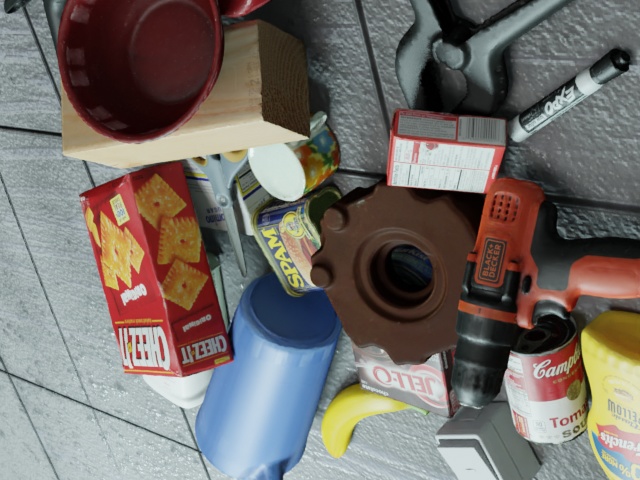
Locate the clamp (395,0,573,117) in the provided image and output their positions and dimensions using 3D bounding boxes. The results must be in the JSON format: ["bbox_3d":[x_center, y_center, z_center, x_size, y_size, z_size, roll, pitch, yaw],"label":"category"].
[{"bbox_3d":[0.097,-0.158,0.811,0.165,0.036,0.210,32,142,12],"label":"clamp"}]

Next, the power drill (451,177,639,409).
[{"bbox_3d":[0.195,0.055,0.806,0.188,0.057,0.184,13,95,28],"label":"power drill"}]

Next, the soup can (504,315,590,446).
[{"bbox_3d":[0.194,0.118,0.921,0.069,0.068,0.102,12,129,41],"label":"soup can"}]

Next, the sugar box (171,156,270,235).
[{"bbox_3d":[-0.112,-0.093,1.086,0.094,0.048,0.176,10,130,40],"label":"sugar box"}]

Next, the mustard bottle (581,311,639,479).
[{"bbox_3d":[0.267,0.154,0.883,0.096,0.058,0.191,22,136,42],"label":"mustard bottle"}]

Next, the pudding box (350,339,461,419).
[{"bbox_3d":[0.087,0.120,1.060,0.114,0.039,0.090,15,130,38],"label":"pudding box"}]

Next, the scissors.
[{"bbox_3d":[-0.081,-0.051,1.047,0.096,0.016,0.201,-9,117,34],"label":"scissors"}]

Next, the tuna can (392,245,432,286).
[{"bbox_3d":[0.088,0.048,1.003,0.086,0.033,0.086,28,137,28],"label":"tuna can"}]

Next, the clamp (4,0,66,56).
[{"bbox_3d":[-0.283,-0.264,1.127,0.120,0.039,0.172,45,143,8],"label":"clamp"}]

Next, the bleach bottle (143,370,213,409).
[{"bbox_3d":[-0.180,0.084,1.294,0.103,0.068,0.251,27,135,30],"label":"bleach bottle"}]

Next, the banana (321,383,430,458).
[{"bbox_3d":[0.042,0.194,1.172,0.069,0.037,0.198,51,144,0],"label":"banana"}]

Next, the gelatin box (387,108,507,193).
[{"bbox_3d":[0.099,-0.070,0.846,0.089,0.030,0.073,6,153,4],"label":"gelatin box"}]

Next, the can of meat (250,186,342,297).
[{"bbox_3d":[-0.007,0.001,1.046,0.084,0.057,0.102,-12,112,47],"label":"can of meat"}]

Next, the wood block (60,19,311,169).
[{"bbox_3d":[-0.121,-0.126,0.953,0.206,0.090,0.090,-6,83,26],"label":"wood block"}]

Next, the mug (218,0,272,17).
[{"bbox_3d":[-0.061,-0.245,0.872,0.093,0.081,0.117,10,127,42],"label":"mug"}]

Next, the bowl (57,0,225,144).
[{"bbox_3d":[-0.136,-0.158,0.875,0.162,0.055,0.162,1,91,27],"label":"bowl"}]

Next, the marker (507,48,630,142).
[{"bbox_3d":[0.182,-0.106,0.785,0.020,0.020,0.121,52,144,-1],"label":"marker"}]

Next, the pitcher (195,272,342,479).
[{"bbox_3d":[-0.058,0.140,1.171,0.149,0.144,0.243,28,136,10],"label":"pitcher"}]

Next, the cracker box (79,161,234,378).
[{"bbox_3d":[-0.180,0.035,1.137,0.164,0.072,0.214,-9,95,59],"label":"cracker box"}]
